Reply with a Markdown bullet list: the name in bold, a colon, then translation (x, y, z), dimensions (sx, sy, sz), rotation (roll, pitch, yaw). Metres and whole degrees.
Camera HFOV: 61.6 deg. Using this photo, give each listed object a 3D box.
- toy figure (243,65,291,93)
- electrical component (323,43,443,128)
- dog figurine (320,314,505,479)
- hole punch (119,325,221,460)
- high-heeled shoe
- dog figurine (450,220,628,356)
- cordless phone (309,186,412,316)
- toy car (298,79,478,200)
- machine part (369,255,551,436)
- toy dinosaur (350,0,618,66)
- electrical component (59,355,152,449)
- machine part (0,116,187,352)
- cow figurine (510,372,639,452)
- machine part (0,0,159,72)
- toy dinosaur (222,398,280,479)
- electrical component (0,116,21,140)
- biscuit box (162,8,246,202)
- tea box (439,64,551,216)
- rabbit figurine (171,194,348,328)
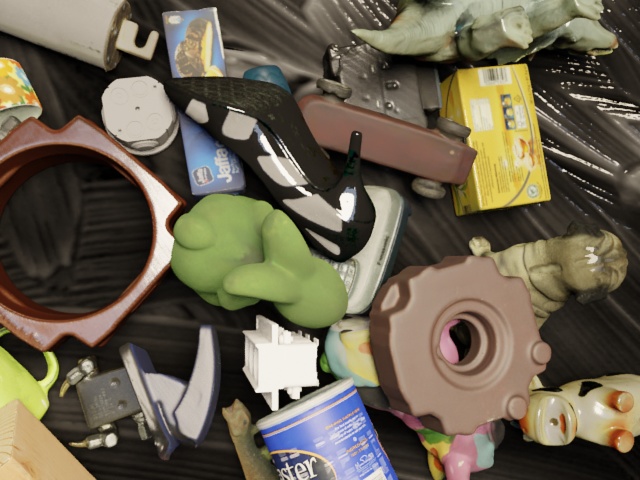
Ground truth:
- **toy figure**: translation (-0.048, -0.119, 0.613), dimensions (0.064, 0.058, 0.154), rotation (-14, 94, -6)
- **electrical component**: translation (0.076, -0.175, 0.641), dimensions (0.134, 0.058, 0.114), rotation (-9, 90, -11)
- **dog figurine**: translation (0.106, 0.185, 0.599), dimensions (0.192, 0.108, 0.219), rotation (-11, 91, -13)
- **hole punch**: translation (-0.134, 0.148, 0.543), dimensions (0.092, 0.142, 0.116), rotation (-19, 79, -16)
- **high-heeled shoe**: translation (-0.054, -0.074, 0.550), dimensions (0.249, 0.145, 0.086), rotation (23, 37, 19)
- **dog figurine**: translation (0.231, 0.069, 0.587), dimensions (0.121, 0.190, 0.172), rotation (12, 85, -10)
- **cordless phone**: translation (-0.001, -0.003, 0.610), dimensions (0.184, 0.088, 0.146), rotation (17, 83, 9)
- **toy car**: translation (0.069, -0.108, 0.584), dimensions (0.202, 0.053, 0.089), rotation (14, 109, -8)
- **machine part**: translation (0.135, 0.099, 0.524), dimensions (0.179, 0.056, 0.179), rotation (2, 84, -15)
- **toy dinosaur**: translation (0.167, -0.244, 0.582), dimensions (0.405, 0.192, 0.131), rotation (-16, 94, -22)
- **electrical component**: translation (-0.224, 0.169, 0.562), dimensions (0.078, 0.045, 0.102), rotation (-11, 88, -10)
- **machine part**: translation (-0.253, -0.006, 0.549), dimensions (0.201, 0.087, 0.201), rotation (41, 80, -7)
- **cow figurine**: translation (0.317, 0.199, 0.642), dimensions (0.195, 0.127, 0.085), rotation (-1, 87, -26)
- **machine part**: translation (-0.293, -0.243, 0.562), dimensions (0.243, 0.079, 0.079), rotation (19, 83, -11)
- **toy dinosaur**: translation (0.018, 0.376, 0.565), dimensions (0.199, 0.105, 0.471), rotation (-24, 90, -12)
- **electrical component**: translation (-0.333, -0.085, 0.548), dimensions (0.021, 0.063, 0.094), rotation (40, 88, -3)
- **biscuit box**: translation (-0.127, -0.146, 0.595), dimensions (0.059, 0.063, 0.202), rotation (-10, 88, -10)
- **tea box**: translation (0.210, -0.120, 0.658), dimensions (0.098, 0.068, 0.169), rotation (-7, 88, -11)
- **rabbit figurine**: translation (-0.046, 0.021, 0.520), dimensions (0.170, 0.159, 0.121), rotation (26, 77, 7)
